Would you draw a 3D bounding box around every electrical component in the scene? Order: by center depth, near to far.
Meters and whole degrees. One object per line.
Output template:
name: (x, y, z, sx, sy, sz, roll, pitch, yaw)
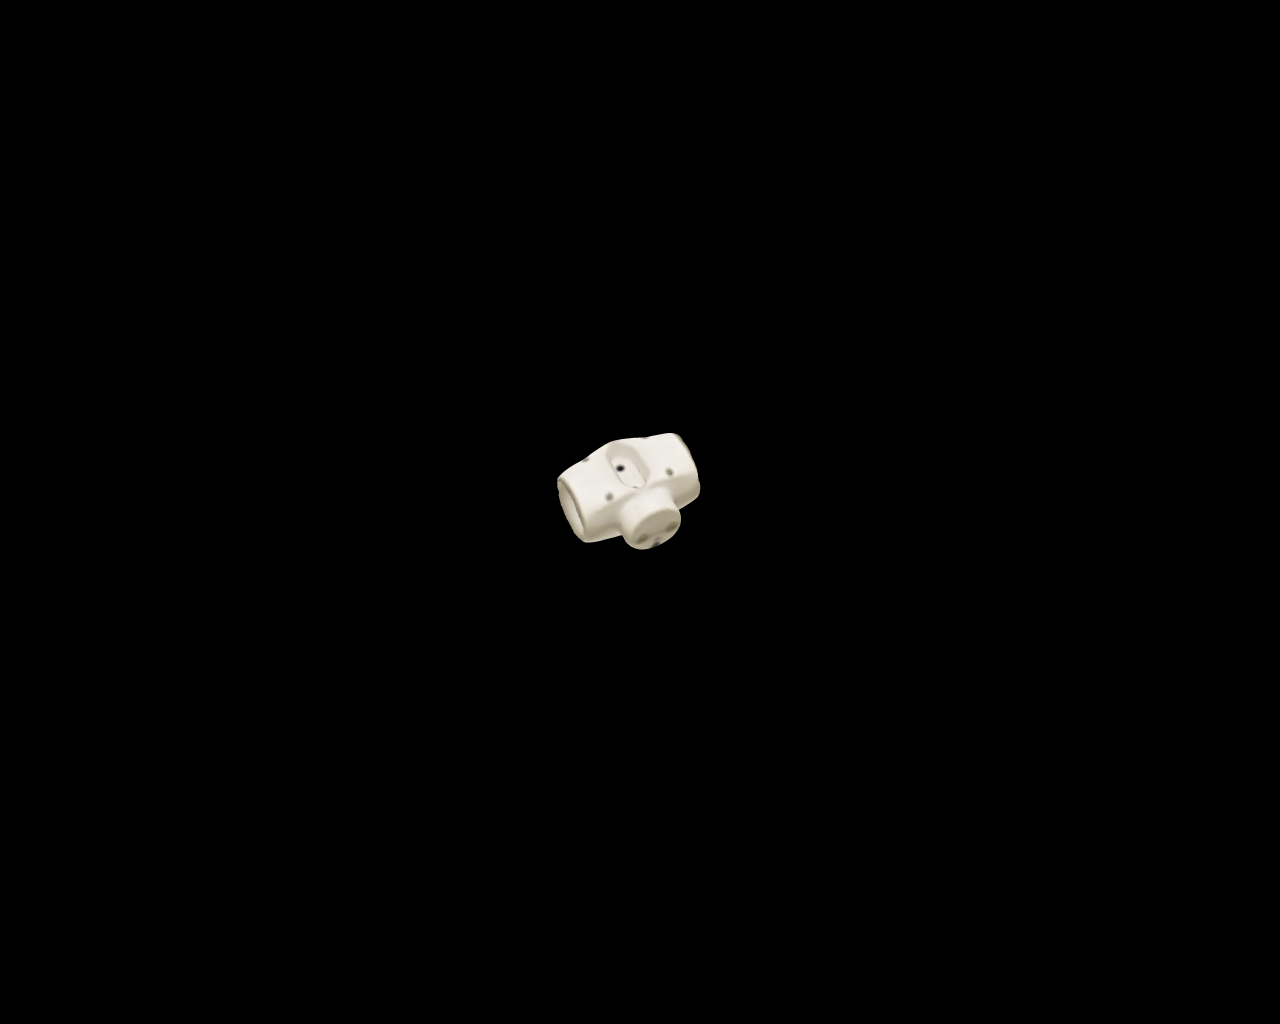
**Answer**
electrical component: (0.001, -0.003, 0.650, 0.077, 0.079, 0.043, -21, -34, -15)
